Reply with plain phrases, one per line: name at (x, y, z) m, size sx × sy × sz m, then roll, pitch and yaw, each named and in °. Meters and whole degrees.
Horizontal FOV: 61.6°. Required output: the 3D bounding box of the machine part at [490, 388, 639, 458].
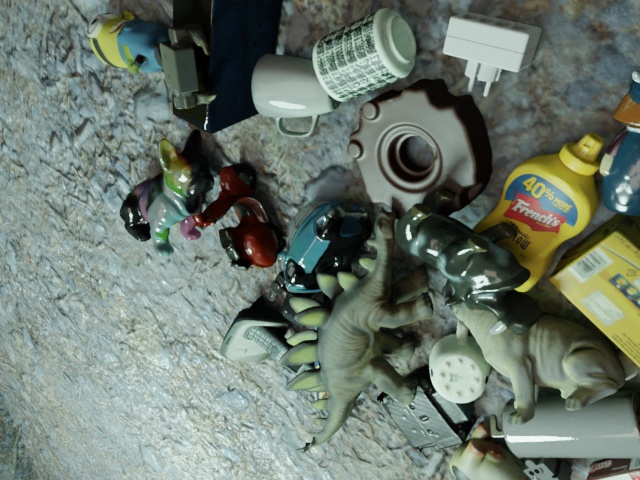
machine part at (0.322, 0.233, 0.673) m, size 0.243 × 0.079 × 0.079 m, roll -22°, pitch 99°, yaw 43°

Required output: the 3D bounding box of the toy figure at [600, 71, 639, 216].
toy figure at (0.307, -0.100, 0.509) m, size 0.058 × 0.064 × 0.154 m, roll -128°, pitch 34°, yaw -61°

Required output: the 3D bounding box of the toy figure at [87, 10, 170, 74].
toy figure at (-0.302, -0.312, 0.868) m, size 0.180 × 0.082 × 0.089 m, roll 23°, pitch 125°, yaw 25°

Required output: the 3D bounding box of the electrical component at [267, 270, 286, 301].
electrical component at (-0.053, 0.062, 0.889) m, size 0.021 × 0.063 × 0.094 m, roll 44°, pitch 133°, yaw 10°

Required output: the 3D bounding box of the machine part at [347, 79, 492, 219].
machine part at (0.120, -0.106, 0.660) m, size 0.180 × 0.056 × 0.179 m, roll 19°, pitch 125°, yaw 29°

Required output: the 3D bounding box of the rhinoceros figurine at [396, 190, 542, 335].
rhinoceros figurine at (0.164, 0.028, 0.605) m, size 0.190 × 0.073 × 0.112 m, roll 40°, pitch 132°, yaw 21°

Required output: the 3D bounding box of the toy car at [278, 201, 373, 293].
toy car at (-0.002, -0.002, 0.789) m, size 0.103 × 0.109 × 0.161 m, roll 55°, pitch 132°, yaw 36°

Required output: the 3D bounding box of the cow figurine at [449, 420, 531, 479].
cow figurine at (0.279, 0.374, 0.785) m, size 0.195 × 0.085 × 0.127 m, roll 37°, pitch 126°, yaw 14°

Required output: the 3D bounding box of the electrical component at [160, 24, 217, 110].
electrical component at (-0.161, -0.208, 0.655) m, size 0.078 × 0.045 × 0.102 m, roll 36°, pitch 136°, yaw 55°

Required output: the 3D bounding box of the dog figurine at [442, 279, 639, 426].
dog figurine at (0.258, 0.101, 0.648) m, size 0.172 × 0.121 × 0.190 m, roll -24°, pitch 79°, yaw 11°

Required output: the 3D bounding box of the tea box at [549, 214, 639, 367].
tea box at (0.344, 0.062, 0.564) m, size 0.170 × 0.068 × 0.098 m, roll 46°, pitch 134°, yaw 7°

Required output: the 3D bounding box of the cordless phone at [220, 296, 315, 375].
cordless phone at (-0.085, 0.209, 0.989) m, size 0.184 × 0.089 × 0.146 m, roll 40°, pitch 133°, yaw 9°

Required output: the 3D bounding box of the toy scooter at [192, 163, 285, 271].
toy scooter at (-0.135, -0.023, 0.858) m, size 0.075 × 0.135 × 0.183 m, roll -7°, pitch 111°, yaw 40°

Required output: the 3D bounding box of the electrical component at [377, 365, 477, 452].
electrical component at (0.170, 0.257, 0.825) m, size 0.115 × 0.058 × 0.134 m, roll 50°, pitch 135°, yaw 2°

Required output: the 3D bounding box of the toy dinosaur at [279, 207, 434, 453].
toy dinosaur at (0.045, 0.164, 0.785) m, size 0.199 × 0.105 × 0.470 m, roll 7°, pitch 119°, yaw 3°

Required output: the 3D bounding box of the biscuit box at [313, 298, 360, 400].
biscuit box at (0.029, 0.194, 0.899) m, size 0.059 × 0.063 × 0.202 m, roll 16°, pitch 124°, yaw 31°

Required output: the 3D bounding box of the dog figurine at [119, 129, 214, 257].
dog figurine at (-0.270, -0.097, 0.950) m, size 0.192 × 0.108 × 0.219 m, roll 32°, pitch 126°, yaw 25°

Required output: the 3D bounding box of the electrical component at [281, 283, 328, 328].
electrical component at (-0.025, 0.103, 0.880) m, size 0.048 × 0.075 × 0.119 m, roll 28°, pitch 138°, yaw 26°

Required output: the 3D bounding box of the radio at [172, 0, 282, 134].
radio at (-0.122, -0.268, 0.709) m, size 0.073 × 0.131 × 0.229 m, roll 32°, pitch 131°, yaw 22°

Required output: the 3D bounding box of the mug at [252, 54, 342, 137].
mug at (-0.026, -0.189, 0.714) m, size 0.107 × 0.081 × 0.109 m, roll 9°, pitch 115°, yaw 25°
